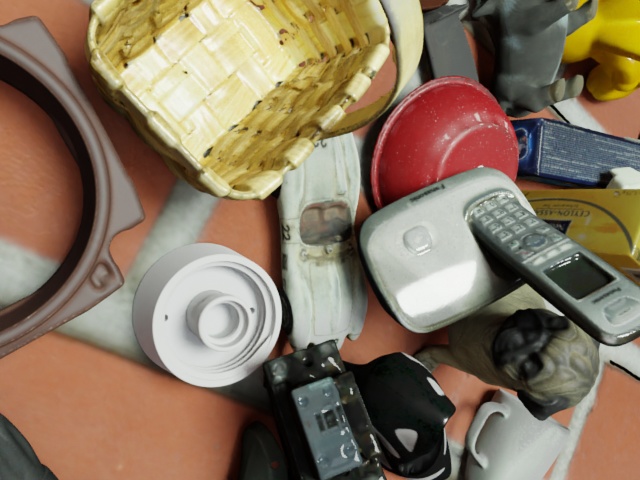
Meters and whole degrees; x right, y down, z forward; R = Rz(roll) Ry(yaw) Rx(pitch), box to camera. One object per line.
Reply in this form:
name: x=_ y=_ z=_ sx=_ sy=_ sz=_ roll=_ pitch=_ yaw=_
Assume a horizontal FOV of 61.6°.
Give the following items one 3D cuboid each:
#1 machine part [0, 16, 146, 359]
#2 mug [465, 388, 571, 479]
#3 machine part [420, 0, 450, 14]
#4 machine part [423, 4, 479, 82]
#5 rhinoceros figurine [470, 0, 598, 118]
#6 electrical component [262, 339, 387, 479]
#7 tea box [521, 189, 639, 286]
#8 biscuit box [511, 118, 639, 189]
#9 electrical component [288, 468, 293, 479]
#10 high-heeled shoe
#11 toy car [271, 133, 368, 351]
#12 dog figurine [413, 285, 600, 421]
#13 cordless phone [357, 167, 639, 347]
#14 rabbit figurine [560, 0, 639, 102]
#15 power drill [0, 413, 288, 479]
machine part: x=-0.224 y=-0.027 z=0.310 sx=0.201 sy=0.087 sz=0.200 roll=-31 pitch=107 yaw=-25
mug: x=0.195 y=0.221 z=0.566 sx=0.109 sy=0.081 sz=0.107 roll=28 pitch=89 yaw=-33
machine part: x=0.066 y=-0.288 z=0.471 sx=0.179 sy=0.056 sz=0.179 roll=-3 pitch=96 yaw=-29
machine part: x=0.127 y=-0.156 z=0.525 sx=0.084 sy=0.039 sz=0.138 roll=-19 pitch=104 yaw=-21
rhinoceros figurine: x=0.204 y=-0.216 z=0.527 sx=0.073 sy=0.112 sz=0.190 roll=-22 pitch=114 yaw=-41
electrical component: x=0.000 y=0.139 z=0.397 sx=0.058 sy=0.134 sz=0.115 roll=-19 pitch=70 yaw=-13
tea box: x=0.261 y=-0.001 z=0.535 sx=0.098 sy=0.170 sz=0.068 roll=31 pitch=80 yaw=-29
biscuit box: x=0.288 y=-0.091 z=0.606 sx=0.202 sy=0.059 sz=0.062 roll=4 pitch=93 yaw=-30
electrical component: x=0.014 y=0.241 z=0.484 sx=0.075 sy=0.048 sz=0.119 roll=-34 pitch=107 yaw=-22
high-heeled shoe: x=0.098 y=0.170 z=0.460 sx=0.248 sy=0.145 sz=0.086 roll=47 pitch=70 yaw=-32
toy car: x=-0.001 y=-0.001 z=0.452 sx=0.073 sy=0.056 sz=0.201 roll=-8 pitch=97 yaw=-29
dog figurine: x=0.188 y=0.076 z=0.487 sx=0.172 sy=0.191 sz=0.121 roll=-35 pitch=110 yaw=-24
cordless phone: x=0.126 y=0.032 z=0.394 sx=0.147 sy=0.184 sz=0.088 roll=-24 pitch=128 yaw=-14
rabbit figurine: x=0.308 y=-0.214 z=0.573 sx=0.173 sy=0.162 sz=0.121 roll=3 pitch=105 yaw=-12
power drill: x=-0.125 y=0.202 z=0.385 sx=0.207 sy=0.086 sz=0.231 roll=-13 pitch=101 yaw=-32
